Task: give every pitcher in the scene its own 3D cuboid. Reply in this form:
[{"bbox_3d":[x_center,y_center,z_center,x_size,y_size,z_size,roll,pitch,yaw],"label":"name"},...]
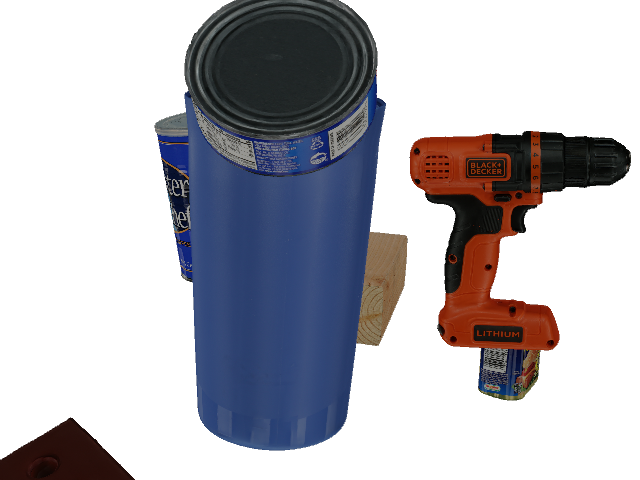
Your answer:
[{"bbox_3d":[-0.027,0.012,0.747,0.148,0.243,0.145,-10,21,-39],"label":"pitcher"}]

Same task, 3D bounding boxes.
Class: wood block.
[{"bbox_3d":[0.063,0.064,1.536,0.091,0.090,0.206,7,22,12],"label":"wood block"}]

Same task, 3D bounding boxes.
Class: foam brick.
[{"bbox_3d":[-0.109,0.130,0.482,0.052,0.051,0.078,-31,44,-31],"label":"foam brick"}]

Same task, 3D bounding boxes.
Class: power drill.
[{"bbox_3d":[0.170,-0.001,0.923,0.184,0.188,0.057,1,13,12],"label":"power drill"}]

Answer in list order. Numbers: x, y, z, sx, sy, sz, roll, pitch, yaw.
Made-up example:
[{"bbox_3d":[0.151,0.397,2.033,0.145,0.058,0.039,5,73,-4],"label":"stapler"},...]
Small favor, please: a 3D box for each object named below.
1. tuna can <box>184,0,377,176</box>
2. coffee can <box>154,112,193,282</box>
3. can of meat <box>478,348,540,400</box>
[{"bbox_3d":[-0.017,-0.071,0.484,0.086,0.086,0.034,0,-31,4],"label":"tuna can"},{"bbox_3d":[-0.086,-0.043,0.958,0.103,0.140,0.103,-7,16,2],"label":"coffee can"},{"bbox_3d":[0.213,0.123,1.193,0.058,0.084,0.102,8,13,25],"label":"can of meat"}]
